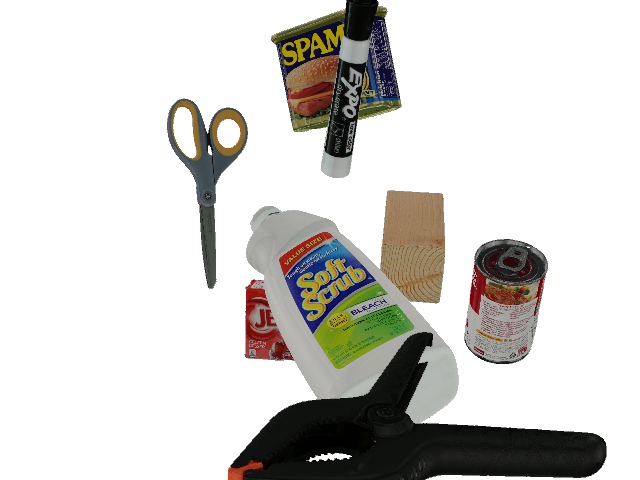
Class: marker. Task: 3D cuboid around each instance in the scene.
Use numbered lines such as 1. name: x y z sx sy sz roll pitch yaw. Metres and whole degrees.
1. marker: 0.017 -0.094 0.646 0.020 0.121 0.020 6 33 -4

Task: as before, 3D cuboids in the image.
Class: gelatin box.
1. gelatin box: -0.028 0.079 1.031 0.089 0.073 0.030 4 16 10

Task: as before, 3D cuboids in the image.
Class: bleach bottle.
1. bleach bottle: 0.001 0.048 0.821 0.102 0.068 0.251 -25 39 -14

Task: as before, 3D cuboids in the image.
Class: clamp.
1. clamp: 0.035 0.109 0.620 0.209 0.036 0.165 -9 24 -26

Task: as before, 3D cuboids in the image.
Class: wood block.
1. wood block: 0.138 0.005 1.603 0.091 0.090 0.206 4 25 4

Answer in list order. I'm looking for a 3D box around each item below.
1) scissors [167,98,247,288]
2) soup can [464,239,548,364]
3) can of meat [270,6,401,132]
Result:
1. scissors: -0.105 -0.057 1.131 0.096 0.202 0.016 -17 -4 -23
2. soup can: 0.176 0.059 1.019 0.068 0.102 0.068 1 37 -1
3. can of meat: 0.014 -0.142 0.901 0.102 0.084 0.057 -11 0 37
